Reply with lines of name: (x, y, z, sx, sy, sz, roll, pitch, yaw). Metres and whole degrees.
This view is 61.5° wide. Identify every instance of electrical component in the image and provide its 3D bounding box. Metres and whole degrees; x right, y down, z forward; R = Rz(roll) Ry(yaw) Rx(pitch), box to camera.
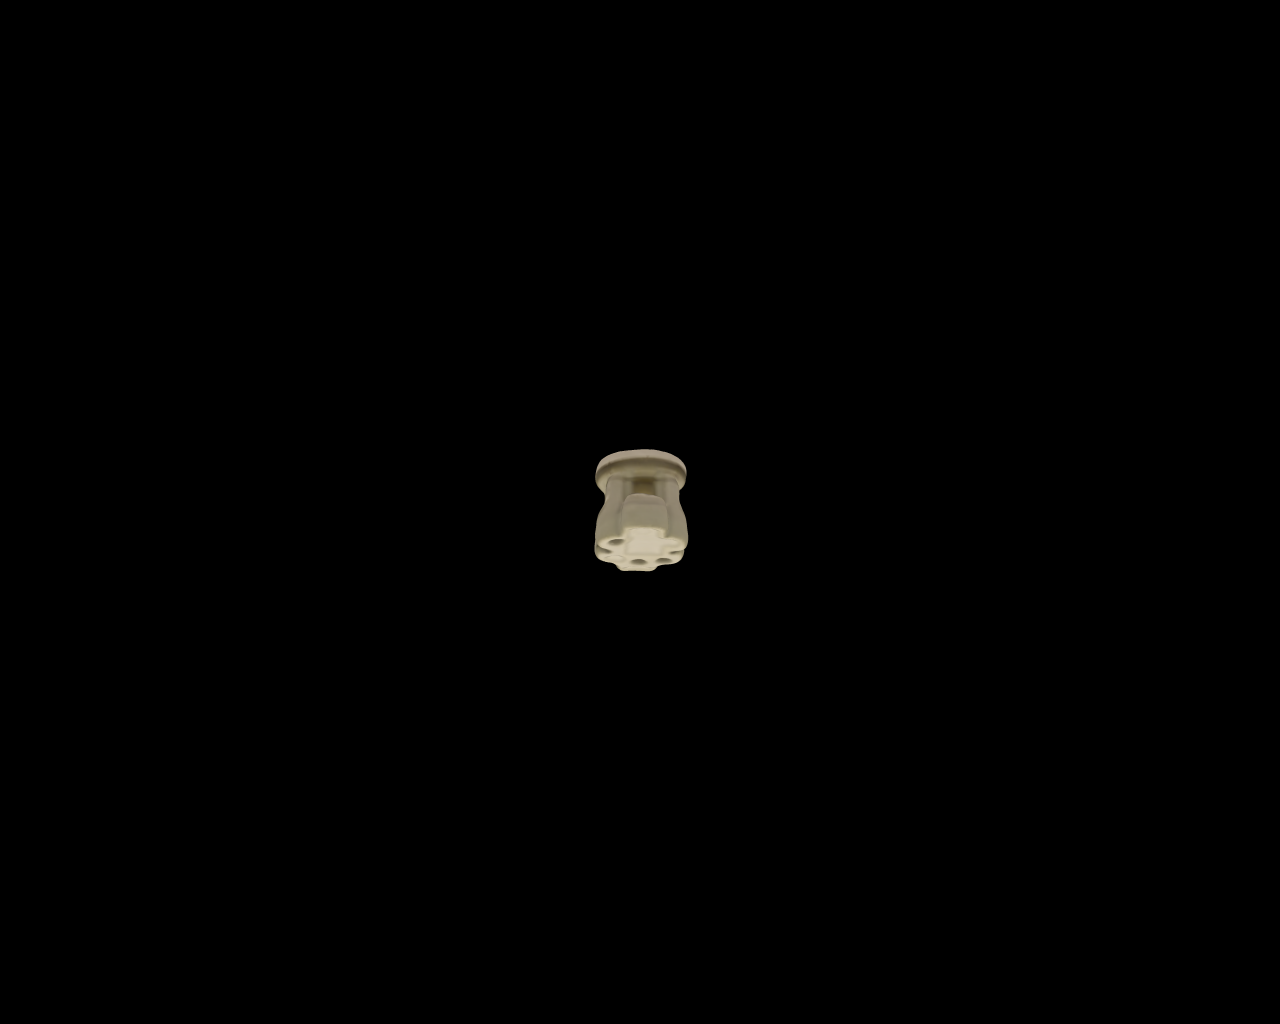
electrical component: (0.001, -0.003, 0.650, 0.058, 0.057, 0.078, 1, -23, -3)
